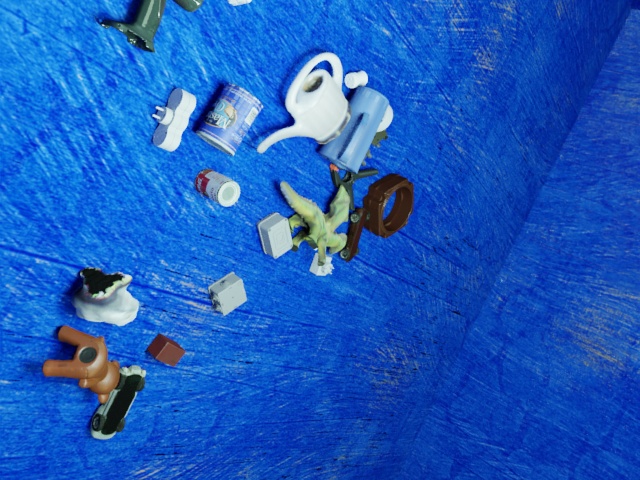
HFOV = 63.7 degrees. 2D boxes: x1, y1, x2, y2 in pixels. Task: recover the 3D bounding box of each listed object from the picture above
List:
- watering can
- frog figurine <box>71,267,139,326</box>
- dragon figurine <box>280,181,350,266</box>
[{"bbox_3d":[-0.031,-0.339,1.404,0.350,0.105,0.221,-58,142,-8],"label":"watering can"},{"bbox_3d":[-0.480,0.152,1.165,0.137,0.125,0.155,-4,129,-10],"label":"frog figurine"},{"bbox_3d":[0.005,-0.080,1.599,0.247,0.123,0.401,-49,142,-32],"label":"dragon figurine"}]
